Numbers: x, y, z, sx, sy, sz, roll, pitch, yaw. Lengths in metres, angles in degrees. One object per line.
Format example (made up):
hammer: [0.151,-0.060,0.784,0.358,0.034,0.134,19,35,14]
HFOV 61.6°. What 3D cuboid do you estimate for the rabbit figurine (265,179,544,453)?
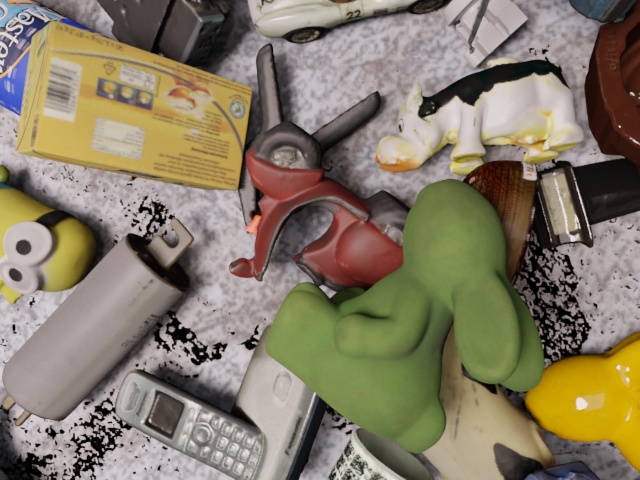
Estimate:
rabbit figurine: [0.067,0.043,0.361,0.159,0.121,0.170,38,101,38]

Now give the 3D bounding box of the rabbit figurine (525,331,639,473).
rabbit figurine: [0.258,0.144,0.424,0.173,0.122,0.162,25,99,26]

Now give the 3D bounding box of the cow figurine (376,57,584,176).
cow figurine: [0.128,-0.108,0.465,0.167,0.068,0.098,-6,82,3]

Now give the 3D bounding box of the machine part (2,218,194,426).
machine part: [-0.203,0.079,0.494,0.243,0.079,0.079,-45,85,3]

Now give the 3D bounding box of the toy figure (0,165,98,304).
toy figure: [-0.295,-0.016,0.506,0.180,0.089,0.082,27,127,16]

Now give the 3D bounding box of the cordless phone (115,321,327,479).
cordless phone: [-0.083,0.131,0.478,0.184,0.088,0.146,20,91,11]

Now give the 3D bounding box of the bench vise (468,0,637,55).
bench vise: [0.194,-0.273,0.425,0.224,0.128,0.241,-19,64,-13]

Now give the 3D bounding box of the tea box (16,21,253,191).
tea box: [-0.148,-0.101,0.448,0.068,0.169,0.098,9,89,49]

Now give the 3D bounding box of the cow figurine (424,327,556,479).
cow figurine: [0.111,0.124,0.451,0.127,0.085,0.195,-43,77,12]

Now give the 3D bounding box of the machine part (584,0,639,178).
machine part: [0.305,-0.123,0.430,0.179,0.056,0.179,-4,70,10]

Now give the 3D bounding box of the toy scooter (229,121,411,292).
toy scooter: [-0.001,-0.001,0.461,0.184,0.075,0.135,33,102,-16]

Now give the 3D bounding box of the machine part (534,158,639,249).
machine part: [0.250,-0.041,0.466,0.139,0.039,0.084,-17,79,8]

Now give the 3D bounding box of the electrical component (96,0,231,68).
electrical component: [-0.142,-0.221,0.476,0.134,0.058,0.115,49,135,7]

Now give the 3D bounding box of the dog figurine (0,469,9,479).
dog figurine: [-0.339,0.264,0.503,0.172,0.121,0.190,-18,106,38]

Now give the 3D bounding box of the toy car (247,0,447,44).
toy car: [0.033,-0.234,0.484,0.202,0.056,0.073,-12,87,7]

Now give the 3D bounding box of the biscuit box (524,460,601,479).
biscuit box: [0.152,0.257,0.408,0.063,0.059,0.202,4,120,-27]
